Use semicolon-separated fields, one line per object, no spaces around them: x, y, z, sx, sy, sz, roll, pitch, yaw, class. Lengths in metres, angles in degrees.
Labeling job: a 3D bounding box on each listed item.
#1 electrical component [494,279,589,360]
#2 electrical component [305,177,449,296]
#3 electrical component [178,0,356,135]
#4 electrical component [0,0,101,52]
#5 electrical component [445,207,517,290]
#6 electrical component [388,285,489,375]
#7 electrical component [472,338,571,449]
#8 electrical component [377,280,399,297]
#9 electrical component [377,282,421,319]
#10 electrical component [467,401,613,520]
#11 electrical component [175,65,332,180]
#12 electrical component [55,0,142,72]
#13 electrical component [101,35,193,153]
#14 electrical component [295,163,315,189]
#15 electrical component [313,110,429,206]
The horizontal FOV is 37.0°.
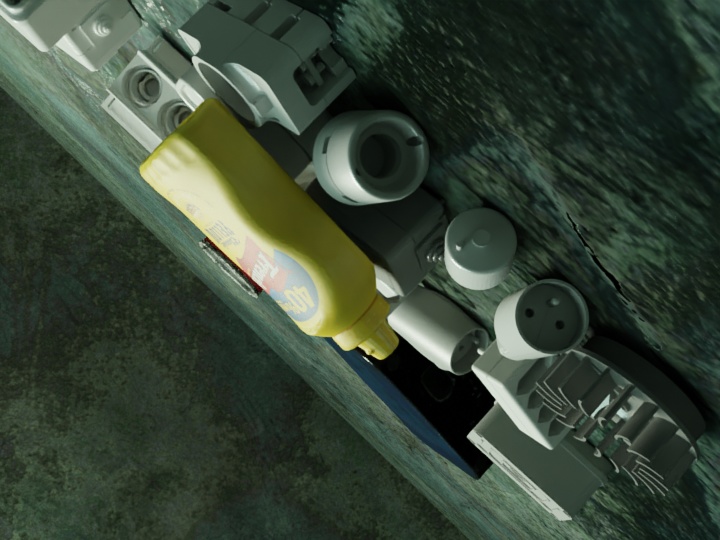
0.104;0.032;0.649;0.043;0.043;0.081;43;170;1;electrical component
0.015;-0.028;0.702;0.096;0.061;0.061;39;169;25;electrical component
-0.057;-0.120;0.615;0.089;0.055;0.050;35;167;39;electrical component
-0.197;-0.209;0.650;0.109;0.108;0.056;42;173;11;electrical component
0.070;-0.008;0.631;0.040;0.040;0.078;41;170;14;electrical component
0.070;0.058;0.891;0.077;0.043;0.079;35;167;40;electrical component
0.115;0.078;0.789;0.076;0.047;0.083;30;164;53;electrical component
0.006;-0.024;0.794;0.083;0.047;0.076;44;171;-4;electrical component
0.000;0.000;0.864;0.077;0.065;0.047;32;165;48;electrical component
0.155;0.157;0.933;0.113;0.057;0.078;42;170;10;electrical component
-0.064;-0.106;0.694;0.095;0.059;0.054;45;170;-11;electrical component
-0.230;-0.212;0.901;0.096;0.061;0.061;36;168;35;electrical component
-0.145;-0.127;0.910;0.121;0.078;0.063;43;-168;1;electrical component
-0.039;-0.052;0.838;0.055;0.055;0.047;40;166;20;electrical component
0.007;-0.064;0.608;0.055;0.055;0.047;47;166;-19;electrical component
